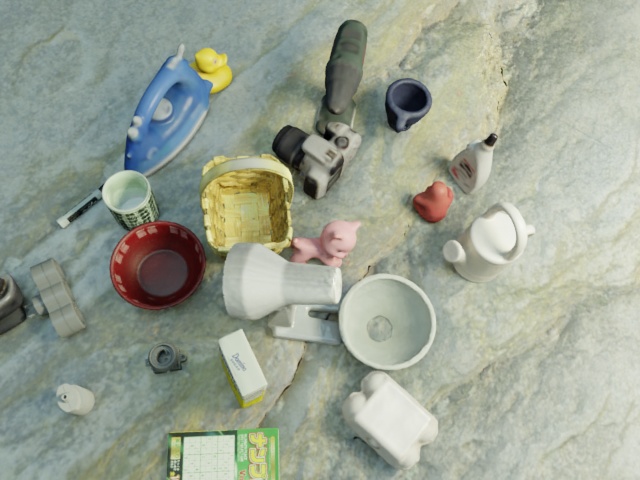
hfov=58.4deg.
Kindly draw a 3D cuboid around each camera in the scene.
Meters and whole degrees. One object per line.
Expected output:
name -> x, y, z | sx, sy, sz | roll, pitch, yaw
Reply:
camera -> -0.011, -0.176, 1.089 | 0.136, 0.101, 0.143 | 35, 70, 8

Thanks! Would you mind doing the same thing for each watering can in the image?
watering can -> 0.300, 0.005, 1.002 | 0.173, 0.194, 0.101 | -38, 77, -17

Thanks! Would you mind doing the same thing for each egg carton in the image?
egg carton -> 0.113, 0.295, 0.939 | 0.150, 0.069, 0.107 | 40, 71, 10

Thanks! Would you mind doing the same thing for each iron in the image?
iron -> -0.301, -0.236, 1.061 | 0.118, 0.141, 0.258 | 23, 69, 4

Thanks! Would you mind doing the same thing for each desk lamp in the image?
desk lamp -> -0.048, 0.087, 0.924 | 0.203, 0.213, 0.118 | 8, 68, -3

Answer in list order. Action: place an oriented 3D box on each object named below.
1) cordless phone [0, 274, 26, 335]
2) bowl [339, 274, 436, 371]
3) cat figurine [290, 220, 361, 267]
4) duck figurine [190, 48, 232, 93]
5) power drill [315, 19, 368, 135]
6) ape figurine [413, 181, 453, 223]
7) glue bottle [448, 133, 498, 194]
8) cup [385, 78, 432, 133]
cordless phone -> -0.554, 0.098, 0.884 | 0.148, 0.185, 0.094 | -40, 77, -18
bowl -> 0.111, 0.147, 0.992 | 0.167, 0.075, 0.167 | 2, 69, -5
cat figurine -> 0.009, 0.004, 1.014 | 0.128, 0.118, 0.067 | -5, 69, -7
duck figurine -> -0.229, -0.345, 1.140 | 0.104, 0.086, 0.077 | -12, 71, -10
power drill -> 0.041, -0.285, 1.079 | 0.075, 0.208, 0.230 | 11, 68, -1
ape figurine -> 0.218, -0.080, 1.081 | 0.078, 0.092, 0.076 | 5, 69, -4
glue bottle -> 0.295, -0.153, 1.073 | 0.037, 0.173, 0.078 | -34, 76, -16
cup -> 0.165, -0.248, 1.138 | 0.091, 0.095, 0.118 | 18, 68, 1
